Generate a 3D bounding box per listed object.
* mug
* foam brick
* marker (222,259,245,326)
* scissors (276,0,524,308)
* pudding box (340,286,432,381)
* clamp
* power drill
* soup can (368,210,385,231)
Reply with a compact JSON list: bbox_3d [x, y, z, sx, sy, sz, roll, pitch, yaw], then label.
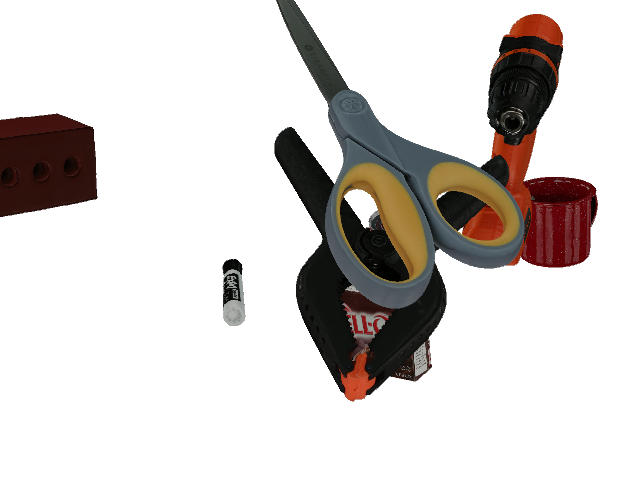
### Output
[{"bbox_3d":[0.277,-0.024,1.230,0.117,0.081,0.093,-21,27,-35],"label":"mug"},{"bbox_3d":[-0.197,-0.052,0.715,0.078,0.053,0.051,-14,26,-37],"label":"foam brick"},{"bbox_3d":[-0.078,0.044,0.954,0.020,0.020,0.121,0,19,-5],"label":"marker"},{"bbox_3d":[0.034,-0.053,0.497,0.096,0.202,0.016,1,-40,-11],"label":"scissors"},{"bbox_3d":[0.060,0.093,1.128,0.114,0.090,0.039,6,21,36],"label":"pudding box"},{"bbox_3d":[0.027,0.006,0.696,0.164,0.209,0.036,13,-38,9],"label":"clamp"},{"bbox_3d":[0.159,-0.075,0.883,0.057,0.188,0.184,14,34,11],"label":"power drill"},{"bbox_3d":[0.096,0.018,1.326,0.068,0.102,0.068,-4,34,2],"label":"soup can"}]
